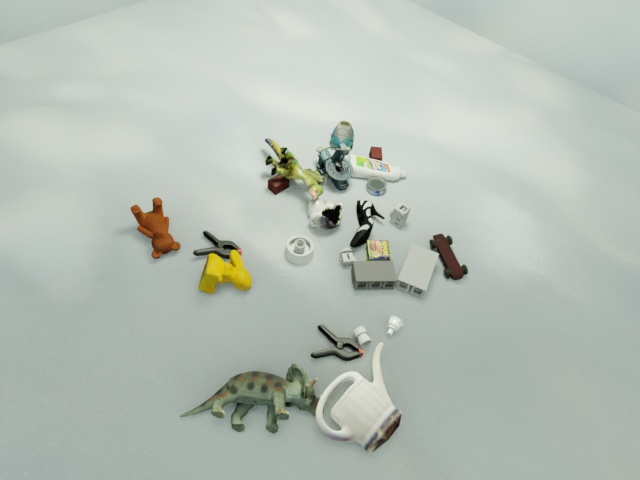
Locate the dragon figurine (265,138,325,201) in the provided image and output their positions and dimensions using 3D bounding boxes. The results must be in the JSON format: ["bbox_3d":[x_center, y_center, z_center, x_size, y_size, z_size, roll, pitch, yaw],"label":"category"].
[{"bbox_3d":[-0.090,-0.295,2.141,0.240,0.121,0.419,26,23,-33],"label":"dragon figurine"}]

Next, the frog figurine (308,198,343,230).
[{"bbox_3d":[0.006,-0.102,2.025,0.139,0.120,0.160,-45,31,-27],"label":"frog figurine"}]

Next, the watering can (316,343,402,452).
[{"bbox_3d":[0.147,0.468,1.520,0.226,0.101,0.353,38,54,22],"label":"watering can"}]
